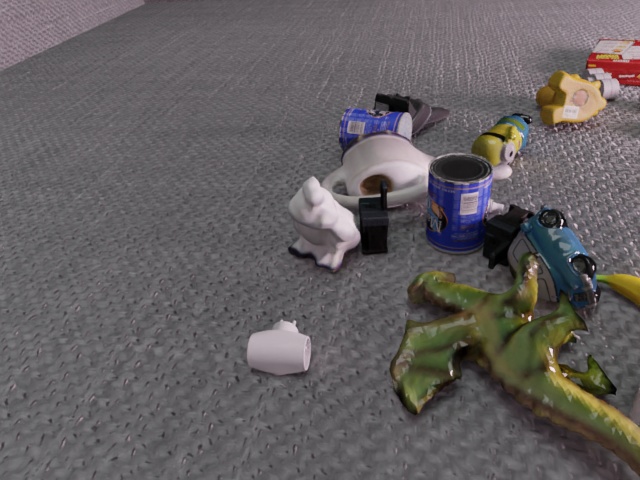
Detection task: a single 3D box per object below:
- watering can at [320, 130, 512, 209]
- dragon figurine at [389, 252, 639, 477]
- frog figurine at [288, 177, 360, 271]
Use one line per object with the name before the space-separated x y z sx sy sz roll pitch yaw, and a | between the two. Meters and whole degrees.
watering can | 0.168 -0.137 1.003 0.347 0.102 0.229 -10 34 1
dragon figurine | 0.208 0.153 0.628 0.242 0.120 0.419 -20 32 9
frog figurine | 0.003 -0.043 0.854 0.123 0.156 0.140 -19 36 -20
